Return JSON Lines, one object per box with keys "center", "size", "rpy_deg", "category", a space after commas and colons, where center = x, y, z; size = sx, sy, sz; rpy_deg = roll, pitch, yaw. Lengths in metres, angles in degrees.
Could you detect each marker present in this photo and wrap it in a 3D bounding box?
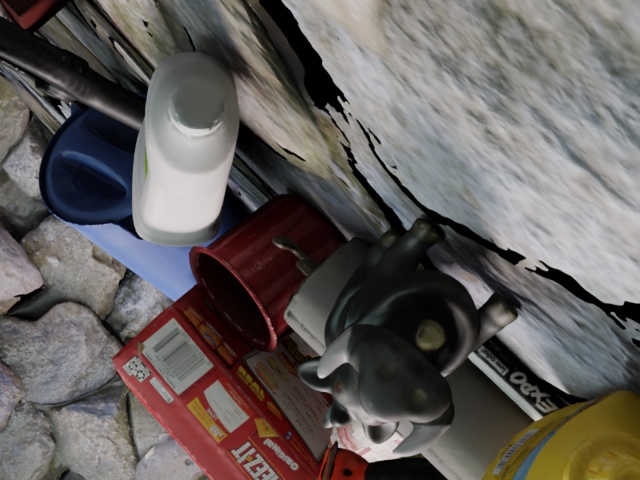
{"center": [0.124, 0.093, 0.631], "size": [0.121, 0.020, 0.020], "rpy_deg": [44, 171, 6], "category": "marker"}

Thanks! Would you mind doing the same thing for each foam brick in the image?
{"center": [-0.222, -0.194, 0.801], "size": [0.053, 0.051, 0.078], "rpy_deg": [46, 171, -5], "category": "foam brick"}

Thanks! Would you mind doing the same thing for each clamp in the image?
{"center": [-0.202, -0.128, 0.830], "size": [0.165, 0.036, 0.209], "rpy_deg": [22, 177, 43], "category": "clamp"}

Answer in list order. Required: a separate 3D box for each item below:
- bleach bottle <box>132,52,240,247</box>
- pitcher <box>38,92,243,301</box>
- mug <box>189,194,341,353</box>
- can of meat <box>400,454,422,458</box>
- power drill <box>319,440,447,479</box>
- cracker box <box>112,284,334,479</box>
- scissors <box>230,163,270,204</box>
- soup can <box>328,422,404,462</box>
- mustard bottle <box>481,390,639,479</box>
{"center": [-0.085, -0.054, 0.682], "size": [0.068, 0.102, 0.251], "rpy_deg": [1, 176, -10], "category": "bleach bottle"}
{"center": [-0.151, -0.031, 1.017], "size": [0.145, 0.149, 0.242], "rpy_deg": [7, 157, 24], "category": "pitcher"}
{"center": [-0.032, 0.029, 0.777], "size": [0.093, 0.081, 0.117], "rpy_deg": [32, 150, 38], "category": "mug"}
{"center": [0.101, 0.210, 1.147], "size": [0.102, 0.057, 0.084], "rpy_deg": [46, 174, -2], "category": "can of meat"}
{"center": [0.106, 0.201, 0.805], "size": [0.188, 0.057, 0.184], "rpy_deg": [-13, 134, 31], "category": "power drill"}
{"center": [-0.065, 0.113, 0.852], "size": [0.164, 0.072, 0.213], "rpy_deg": [50, -171, -2], "category": "cracker box"}
{"center": [-0.005, 0.001, 0.818], "size": [0.201, 0.016, 0.096], "rpy_deg": [47, 169, -13], "category": "scissors"}
{"center": [0.059, 0.168, 0.981], "size": [0.068, 0.068, 0.102], "rpy_deg": [45, 141, -2], "category": "soup can"}
{"center": [0.121, 0.115, 0.502], "size": [0.058, 0.096, 0.191], "rpy_deg": [44, 171, 10], "category": "mustard bottle"}
